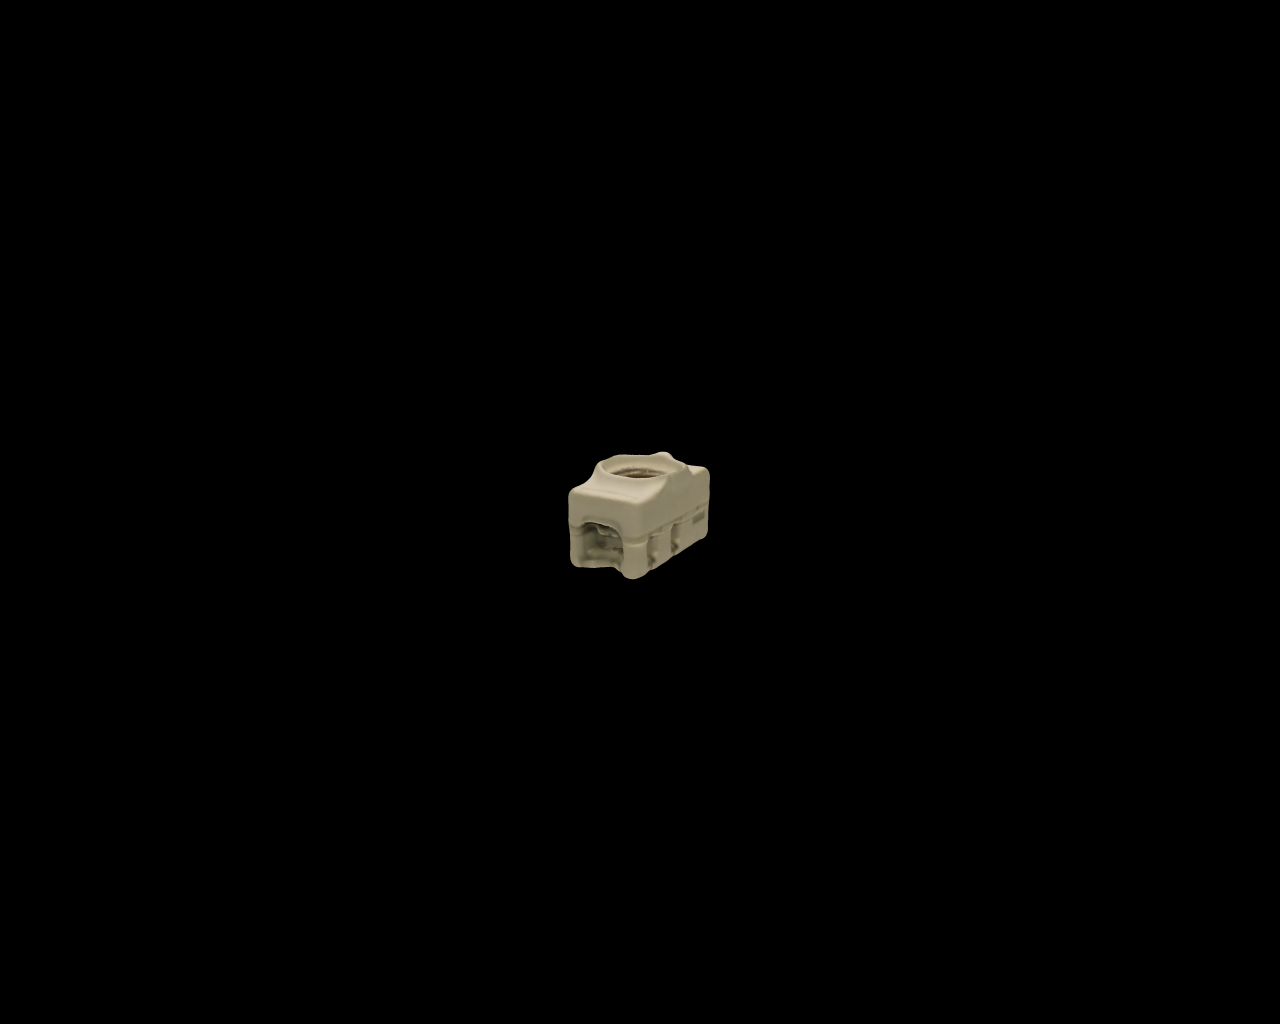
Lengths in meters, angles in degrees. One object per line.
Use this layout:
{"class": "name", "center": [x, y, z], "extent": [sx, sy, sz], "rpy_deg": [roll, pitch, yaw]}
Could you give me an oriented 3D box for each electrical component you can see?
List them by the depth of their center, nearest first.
{"class": "electrical component", "center": [0.001, -0.003, 0.650], "extent": [0.050, 0.055, 0.090], "rpy_deg": [11, 21, 30]}
